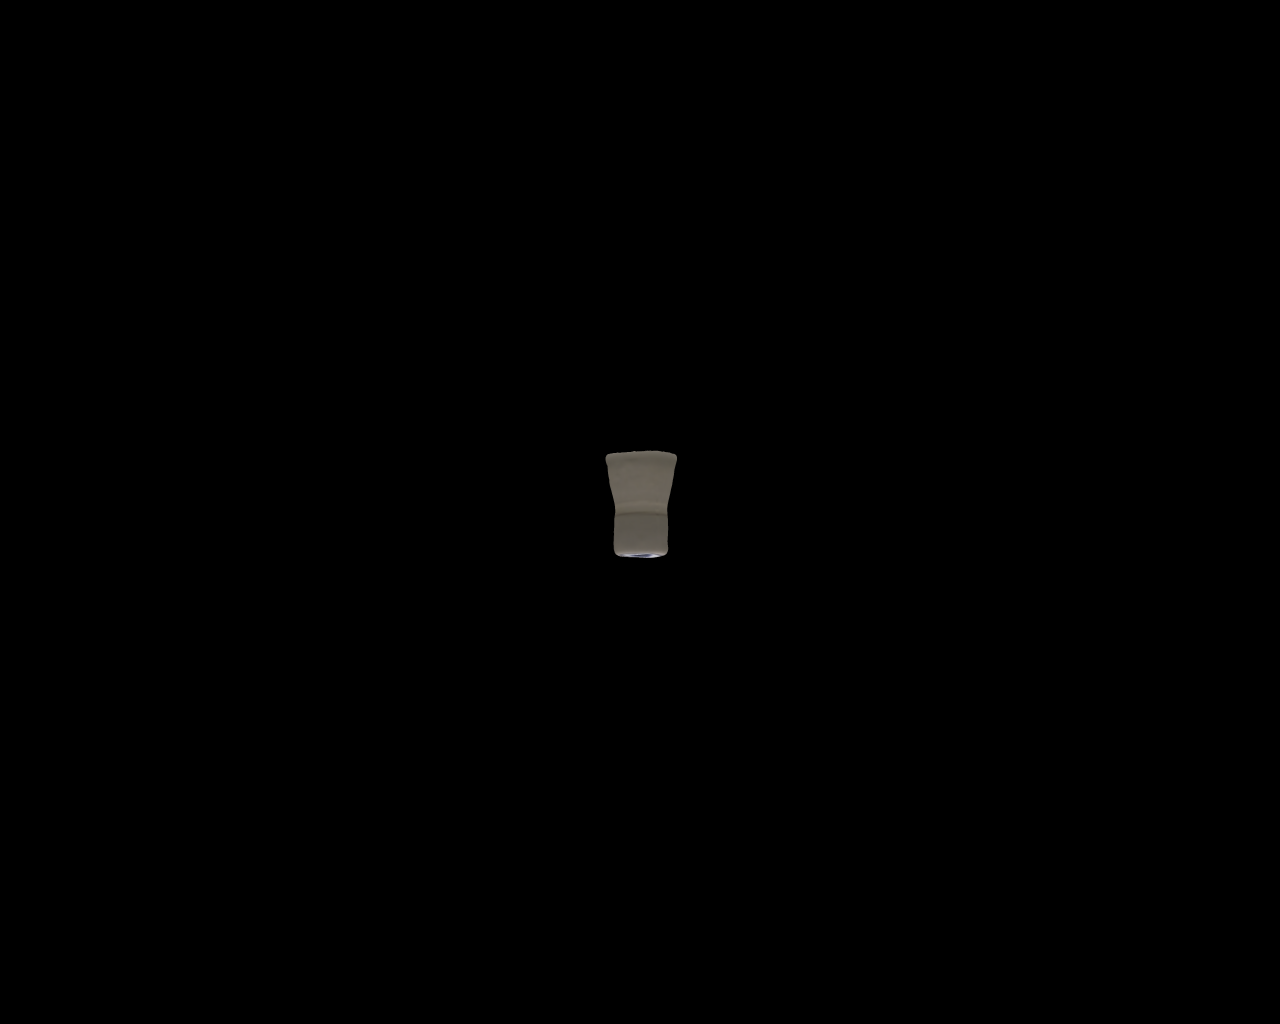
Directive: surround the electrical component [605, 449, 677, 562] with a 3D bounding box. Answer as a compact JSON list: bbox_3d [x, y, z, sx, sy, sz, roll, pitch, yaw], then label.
[{"bbox_3d":[0.001,-0.003,0.650,0.044,0.065,0.044,0,-7,0],"label":"electrical component"}]
